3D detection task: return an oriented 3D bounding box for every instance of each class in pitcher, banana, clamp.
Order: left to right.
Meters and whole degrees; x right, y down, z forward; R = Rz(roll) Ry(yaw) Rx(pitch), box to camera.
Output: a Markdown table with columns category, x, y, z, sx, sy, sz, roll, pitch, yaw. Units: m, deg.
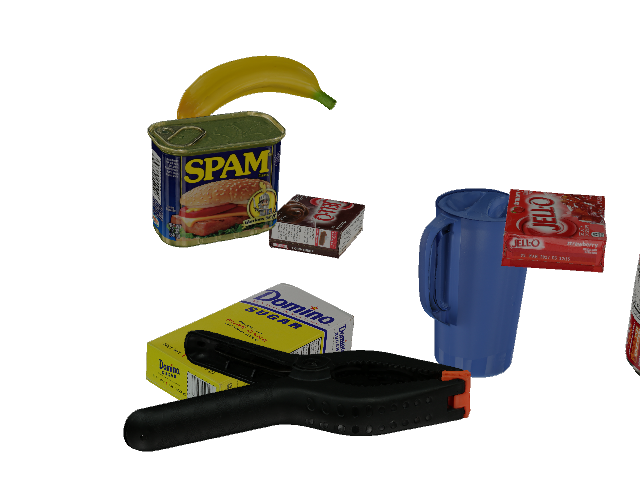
| category | x | y | z | sx | sy | sz | roll | pitch | yaw |
| --- | --- | --- | --- | --- | --- | --- | --- | --- | --- |
| banana | -0.072 | -0.157 | 1.089 | 0.197 | 0.070 | 0.037 | -13 | -37 | -37 |
| clamp | -0.011 | 0.092 | 0.692 | 0.210 | 0.036 | 0.164 | -1 | 15 | 0 |
| pitcher | 0.206 | 0.060 | 1.442 | 0.149 | 0.243 | 0.145 | 4 | 21 | 6 |

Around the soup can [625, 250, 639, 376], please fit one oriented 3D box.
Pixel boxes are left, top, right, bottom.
| category | x | y | z | sx | sy | sz | roll | pitch | yaw |
| --- | --- | --- | --- | --- | --- | --- | --- | --- | --- |
| soup can | 0.199 | 0.022 | 0.555 | 0.068 | 0.102 | 0.068 | 1 | 25 | -1 |

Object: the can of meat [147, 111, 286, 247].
| category | x | y | z | sx | sy | sz | roll | pitch | yaw |
| --- | --- | --- | --- | --- | --- | --- | --- | --- | --- |
| can of meat | -0.081 | -0.047 | 0.825 | 0.102 | 0.084 | 0.057 | -10 | 32 | -24 |

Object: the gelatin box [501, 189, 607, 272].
| category | x | y | z | sx | sy | sz | roll | pitch | yaw |
| --- | --- | --- | --- | --- | --- | --- | --- | --- | --- |
| gelatin box | 0.175 | -0.009 | 0.800 | 0.073 | 0.030 | 0.089 | 5 | 25 | 12 |

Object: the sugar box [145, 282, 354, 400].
| category | x | y | z | sx | sy | sz | roll | pitch | yaw |
| --- | --- | --- | --- | --- | --- | --- | --- | --- | --- |
| sugar box | -0.060 | 0.094 | 0.956 | 0.093 | 0.048 | 0.175 | 24 | 34 | 34 |

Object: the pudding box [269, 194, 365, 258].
| category | x | y | z | sx | sy | sz | roll | pitch | yaw |
| --- | --- | --- | --- | --- | --- | --- | --- | --- | --- |
| pudding box | -0.004 | -0.019 | 1.275 | 0.090 | 0.039 | 0.113 | 8 | 22 | 14 |
